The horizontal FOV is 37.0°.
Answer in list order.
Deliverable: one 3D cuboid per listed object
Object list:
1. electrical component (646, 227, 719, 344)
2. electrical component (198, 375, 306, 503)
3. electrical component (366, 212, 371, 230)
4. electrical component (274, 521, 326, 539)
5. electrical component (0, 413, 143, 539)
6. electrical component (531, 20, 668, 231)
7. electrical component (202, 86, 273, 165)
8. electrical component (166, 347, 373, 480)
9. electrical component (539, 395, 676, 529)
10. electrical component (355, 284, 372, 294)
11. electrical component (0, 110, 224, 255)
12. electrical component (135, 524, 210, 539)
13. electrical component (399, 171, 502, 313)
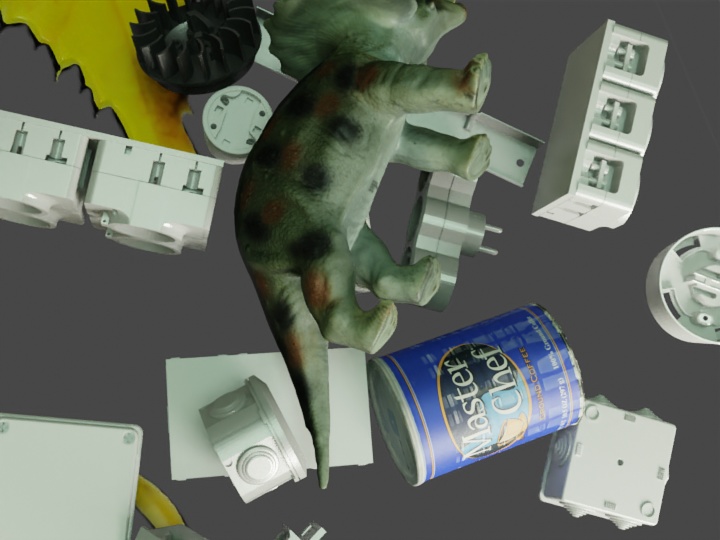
[{"bbox_3d":[0.295,0.015,0.906,0.099,0.064,0.099,1,82,-10],"label":"electrical component"},{"bbox_3d":[-0.074,0.118,0.752,0.051,0.080,0.080,-27,88,-7],"label":"electrical component"},{"bbox_3d":[-0.022,-0.043,0.867,0.055,0.048,0.066,-10,84,-4],"label":"electrical component"},{"bbox_3d":[-0.050,0.235,0.824,0.064,0.042,0.081,46,78,-5],"label":"electrical component"},{"bbox_3d":[-0.221,0.164,0.795,0.109,0.056,0.108,6,81,-9],"label":"electrical component"},{"bbox_3d":[0.202,-0.116,0.895,0.062,0.089,0.150,16,80,-8],"label":"electrical component"},{"bbox_3d":[-0.099,-0.114,0.862,0.055,0.047,0.055,1,82,-10],"label":"electrical component"},{"bbox_3d":[-0.072,0.109,0.827,0.150,0.062,0.089,-3,83,-11],"label":"electrical component"},{"bbox_3d":[0.203,0.156,0.878,0.100,0.048,0.099,17,79,-8],"label":"electrical component"},{"bbox_3d":[0.000,0.000,0.864,0.040,0.046,0.040,1,82,-10],"label":"electrical component"},{"bbox_3d":[-0.202,-0.062,0.806,0.186,0.105,0.060,12,80,-8],"label":"electrical component"},{"bbox_3d":[-0.089,0.270,0.759,0.186,0.060,0.105,25,93,22],"label":"electrical component"},{"bbox_3d":[0.080,-0.032,0.880,0.074,0.052,0.138,15,80,-8],"label":"electrical component"}]
